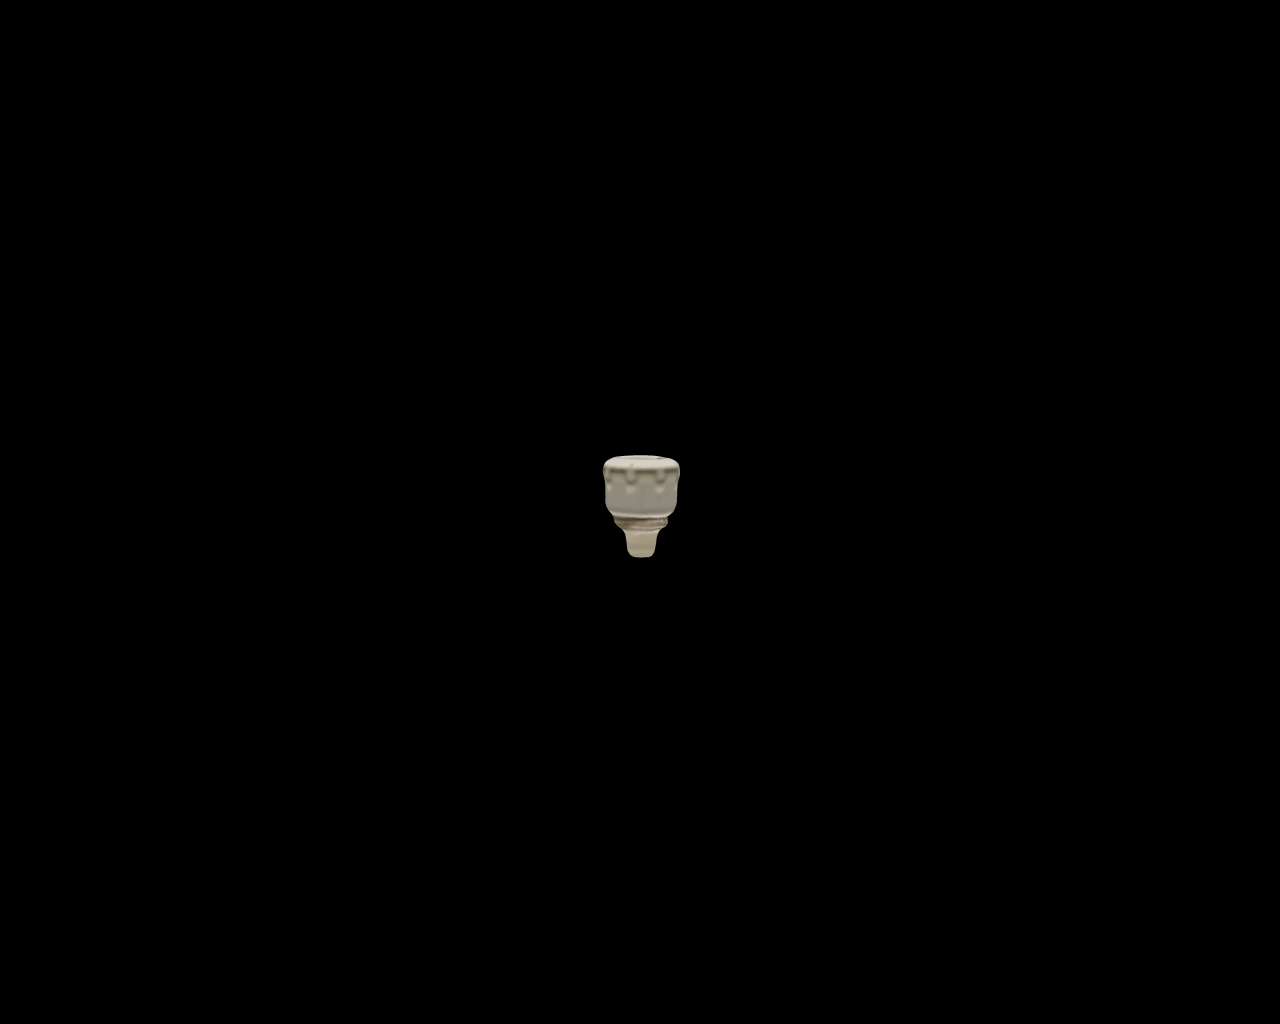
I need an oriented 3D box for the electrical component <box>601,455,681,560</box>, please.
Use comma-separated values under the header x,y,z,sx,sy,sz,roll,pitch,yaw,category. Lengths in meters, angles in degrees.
x,y,z,sx,sy,sz,roll,pitch,yaw,category
0.001,-0.003,0.650,0.048,0.062,0.048,0,7,0,electrical component
